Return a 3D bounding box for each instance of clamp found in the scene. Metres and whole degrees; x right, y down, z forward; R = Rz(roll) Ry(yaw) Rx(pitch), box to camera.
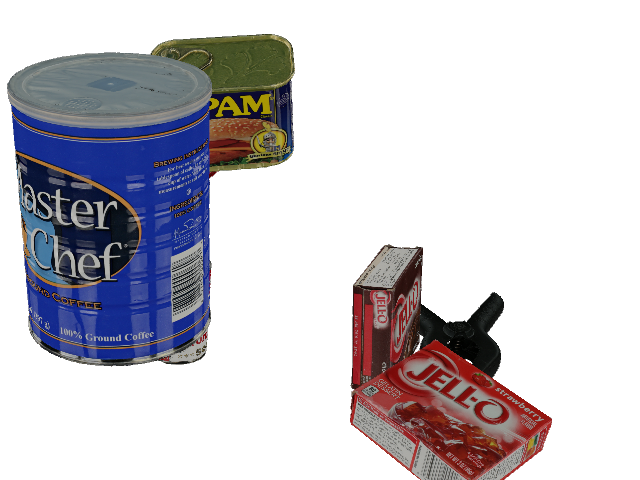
[{"bbox_3d":[0.146,0.097,1.072,0.120,0.039,0.171,-8,32,-8],"label":"clamp"}]

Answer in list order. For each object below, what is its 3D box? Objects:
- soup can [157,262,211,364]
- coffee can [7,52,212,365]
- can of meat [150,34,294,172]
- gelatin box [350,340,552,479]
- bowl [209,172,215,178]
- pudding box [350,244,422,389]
[{"bbox_3d":[-0.150,0.070,1.113,0.068,0.102,0.068,4,21,-2],"label":"soup can"},{"bbox_3d":[-0.110,-0.019,0.573,0.103,0.140,0.103,2,26,-1],"label":"coffee can"},{"bbox_3d":[-0.069,-0.098,0.778,0.102,0.057,0.084,-4,-41,-3],"label":"can of meat"},{"bbox_3d":[0.072,0.101,0.603,0.073,0.030,0.089,-25,46,-37],"label":"gelatin box"},{"bbox_3d":[-0.160,-0.112,0.996,0.162,0.162,0.055,0,-42,8],"label":"bowl"},{"bbox_3d":[0.055,0.061,0.873,0.039,0.090,0.113,6,19,13],"label":"pudding box"}]
